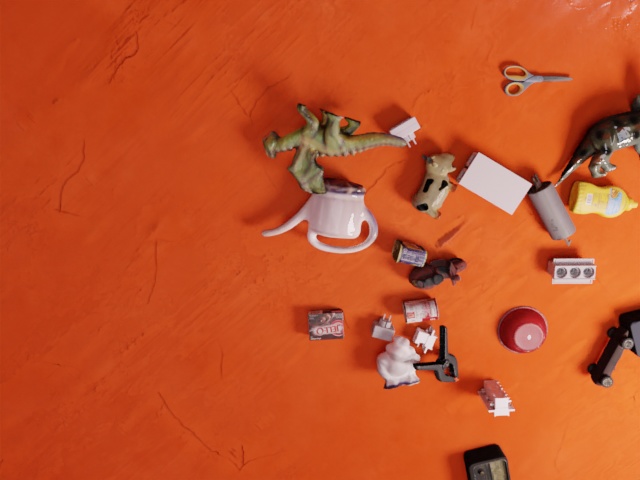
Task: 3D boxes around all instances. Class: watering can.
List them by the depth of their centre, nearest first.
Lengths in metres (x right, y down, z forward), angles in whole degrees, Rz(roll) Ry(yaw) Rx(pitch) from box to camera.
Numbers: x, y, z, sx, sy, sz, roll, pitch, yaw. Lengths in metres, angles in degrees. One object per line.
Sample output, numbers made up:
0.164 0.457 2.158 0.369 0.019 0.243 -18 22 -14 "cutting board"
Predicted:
0.005 -0.077 1.537 0.348 0.222 0.105 8 10 2 "watering can"

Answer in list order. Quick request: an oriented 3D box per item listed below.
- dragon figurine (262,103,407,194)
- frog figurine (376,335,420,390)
0.017 -0.247 1.477 0.412 0.241 0.123 23 10 14 "dragon figurine"
0.243 0.370 1.617 0.137 0.158 0.124 -7 7 19 "frog figurine"
